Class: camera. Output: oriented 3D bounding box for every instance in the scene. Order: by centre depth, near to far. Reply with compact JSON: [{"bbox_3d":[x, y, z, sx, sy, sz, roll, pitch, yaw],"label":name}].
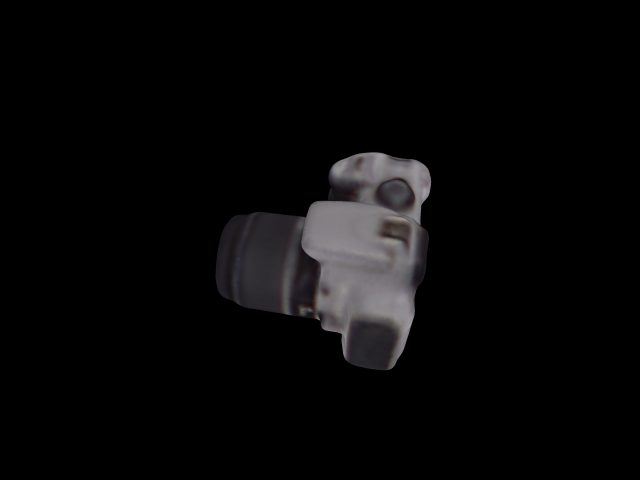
[{"bbox_3d":[0.004,0.001,0.400,0.136,0.101,0.143,8,57,5],"label":"camera"}]
